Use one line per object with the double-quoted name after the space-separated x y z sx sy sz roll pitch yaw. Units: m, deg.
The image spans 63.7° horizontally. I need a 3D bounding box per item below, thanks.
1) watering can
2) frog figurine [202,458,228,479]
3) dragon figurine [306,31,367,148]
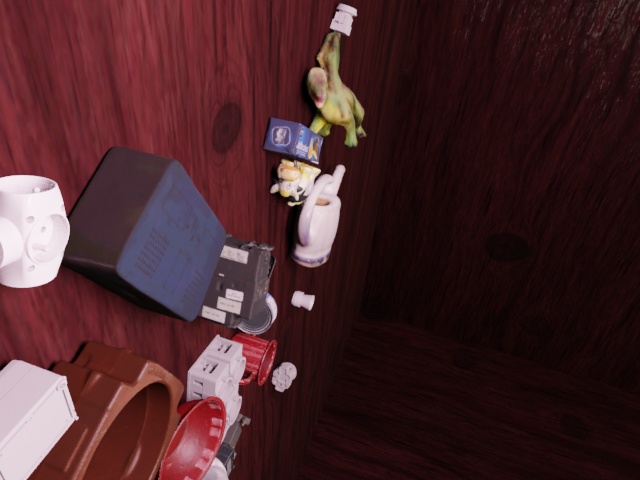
0.004 -0.066 1.308 0.353 0.104 0.220 -51 155 -65 "watering can"
-0.224 0.439 0.904 0.138 0.121 0.160 -51 -161 -4 "frog figurine"
0.047 -0.350 1.181 0.418 0.122 0.238 -59 152 -59 "dragon figurine"
